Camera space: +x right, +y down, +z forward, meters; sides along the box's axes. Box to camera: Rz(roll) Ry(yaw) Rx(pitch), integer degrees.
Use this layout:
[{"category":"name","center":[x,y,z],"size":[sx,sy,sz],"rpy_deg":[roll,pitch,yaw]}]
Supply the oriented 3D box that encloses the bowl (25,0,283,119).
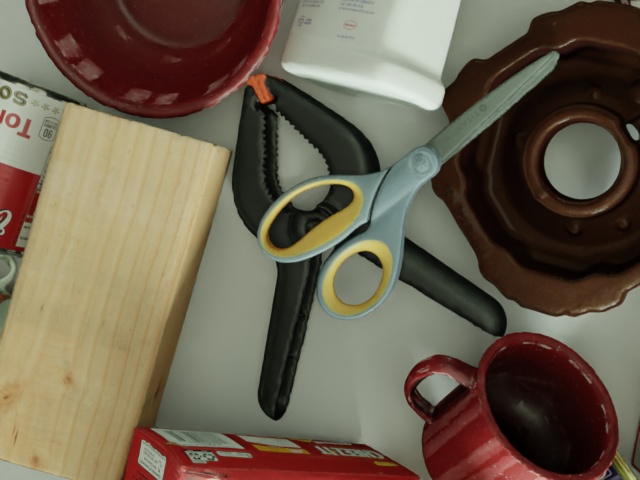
[{"category":"bowl","center":[-0.093,-0.157,0.636],"size":[0.162,0.055,0.162],"rpy_deg":[4,107,13]}]

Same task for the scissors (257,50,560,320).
[{"category":"scissors","center":[0.060,-0.023,0.612],"size":[0.202,0.016,0.096],"rpy_deg":[-24,88,13]}]

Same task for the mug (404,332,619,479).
[{"category":"mug","center":[0.102,0.107,0.623],"size":[0.117,0.082,0.093],"rpy_deg":[29,48,-7]}]

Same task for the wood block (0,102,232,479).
[{"category":"wood block","center":[-0.126,0.031,0.640],"size":[0.090,0.091,0.206],"rpy_deg":[16,93,1]}]

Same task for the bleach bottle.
[{"category":"bleach bottle","center":[0.057,-0.208,0.622],"size":[0.103,0.067,0.251],"rpy_deg":[19,93,44]}]

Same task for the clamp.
[{"category":"clamp","center":[-0.004,0.001,0.656],"size":[0.165,0.036,0.210],"rpy_deg":[-30,85,16]}]

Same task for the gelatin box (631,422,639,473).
[{"category":"gelatin box","center":[0.215,0.111,0.630],"size":[0.030,0.089,0.073],"rpy_deg":[10,93,2]}]

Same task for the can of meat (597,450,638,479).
[{"category":"can of meat","center":[0.173,0.189,0.652],"size":[0.084,0.057,0.102],"rpy_deg":[-36,90,6]}]

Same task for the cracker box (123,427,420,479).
[{"category":"cracker box","center":[-0.044,0.224,0.619],"size":[0.163,0.072,0.214],"rpy_deg":[11,93,-32]}]

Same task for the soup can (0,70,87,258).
[{"category":"soup can","center":[-0.190,-0.047,0.651],"size":[0.068,0.068,0.102],"rpy_deg":[21,92,1]}]

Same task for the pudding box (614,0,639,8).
[{"category":"pudding box","center":[0.234,-0.124,0.644],"size":[0.090,0.039,0.113],"rpy_deg":[-16,92,2]}]
